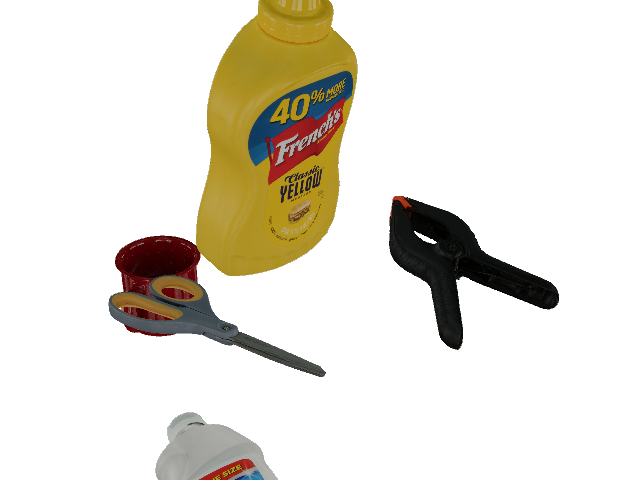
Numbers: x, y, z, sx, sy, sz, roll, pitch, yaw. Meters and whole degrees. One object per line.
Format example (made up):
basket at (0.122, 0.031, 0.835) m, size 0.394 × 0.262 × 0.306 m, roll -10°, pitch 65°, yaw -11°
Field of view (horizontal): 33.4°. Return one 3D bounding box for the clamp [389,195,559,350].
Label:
clamp at (0.124, 0.019, 0.932) m, size 0.120 × 0.039 × 0.171 m, roll -8°, pitch 47°, yaw -26°

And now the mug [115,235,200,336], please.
mug at (-0.182, 0.058, 1.175) m, size 0.093 × 0.081 × 0.117 m, roll 11°, pitch 33°, yaw 18°

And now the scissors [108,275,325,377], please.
scissors at (-0.082, 0.069, 0.919) m, size 0.202 × 0.016 × 0.096 m, roll 12°, pitch 27°, yaw 10°

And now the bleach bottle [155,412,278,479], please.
bleach bottle at (-0.061, 0.205, 0.717) m, size 0.102 × 0.068 × 0.251 m, roll -16°, pitch 35°, yaw -18°

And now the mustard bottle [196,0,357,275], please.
mustard bottle at (-0.023, -0.072, 0.622) m, size 0.096 × 0.192 × 0.058 m, roll -26°, pitch 52°, yaw -33°
